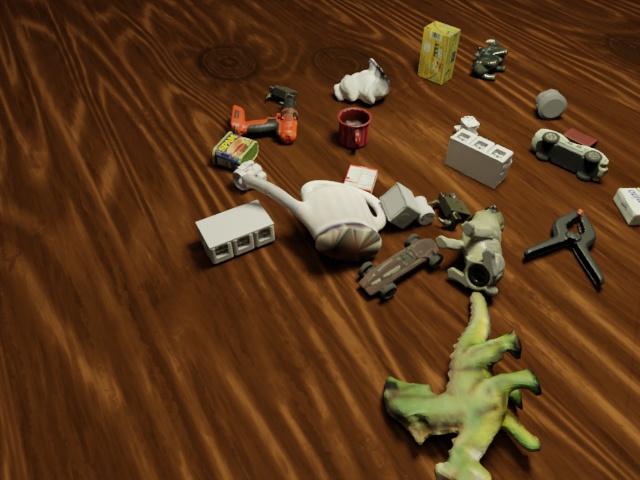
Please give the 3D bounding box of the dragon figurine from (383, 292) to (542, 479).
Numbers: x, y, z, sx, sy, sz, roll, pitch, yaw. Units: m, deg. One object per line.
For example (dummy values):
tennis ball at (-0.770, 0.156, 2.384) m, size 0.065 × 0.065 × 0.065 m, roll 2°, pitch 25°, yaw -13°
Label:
dragon figurine at (0.228, 0.246, 0.886) m, size 0.243 × 0.119 × 0.419 m, roll -8°, pitch 32°, yaw 1°

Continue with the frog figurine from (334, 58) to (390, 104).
frog figurine at (0.130, -0.464, 1.577) m, size 0.158 × 0.140 × 0.121 m, roll -36°, pitch -33°, yaw 14°

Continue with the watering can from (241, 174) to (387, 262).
watering can at (0.003, -0.057, 1.142) m, size 0.347 × 0.101 × 0.230 m, roll 5°, pitch 41°, yaw -22°
